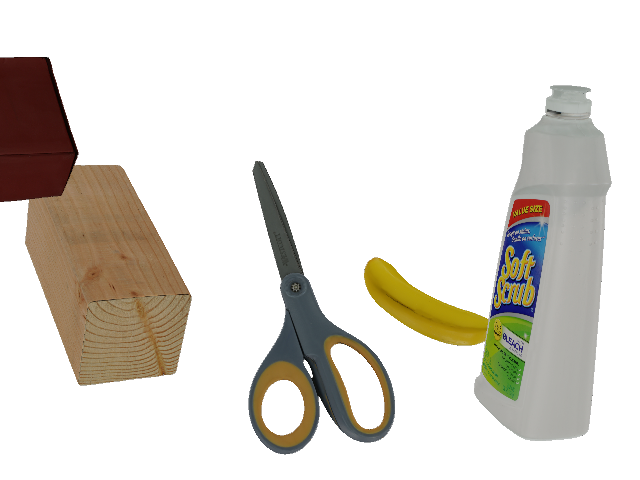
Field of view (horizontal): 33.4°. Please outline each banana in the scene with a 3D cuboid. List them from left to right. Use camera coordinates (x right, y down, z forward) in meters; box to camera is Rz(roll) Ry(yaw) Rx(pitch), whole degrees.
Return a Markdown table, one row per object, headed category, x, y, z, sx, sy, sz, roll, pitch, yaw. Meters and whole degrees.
| category | x | y | z | sx | sy | sz | roll | pitch | yaw |
| --- | --- | --- | --- | --- | --- | --- | --- | --- | --- |
| banana | 0.096 | 0.062 | 1.044 | 0.069 | 0.037 | 0.198 | 1 | 20 | -43 |

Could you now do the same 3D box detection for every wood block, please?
| category | x | y | z | sx | sy | sz | roll | pitch | yaw |
| --- | --- | --- | --- | --- | --- | --- | --- | --- | --- |
| wood block | -0.196 | 0.024 | 0.957 | 0.090 | 0.091 | 0.206 | -3 | 36 | -28 |

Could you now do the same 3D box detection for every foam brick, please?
| category | x | y | z | sx | sy | sz | roll | pitch | yaw |
| --- | --- | --- | --- | --- | --- | --- | --- | --- | --- |
| foam brick | -0.193 | -0.071 | 0.679 | 0.051 | 0.078 | 0.053 | -8 | -28 | -30 |

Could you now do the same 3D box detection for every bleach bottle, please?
| category | x | y | z | sx | sy | sz | roll | pitch | yaw |
| --- | --- | --- | --- | --- | --- | --- | --- | --- | --- |
| bleach bottle | 0.165 | 0.013 | 0.778 | 0.068 | 0.251 | 0.103 | -2 | 17 | -15 |

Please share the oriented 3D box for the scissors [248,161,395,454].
| category | x | y | z | sx | sy | sz | roll | pitch | yaw |
| --- | --- | --- | --- | --- | --- | --- | --- | --- | --- |
| scissors | -0.028 | 0.047 | 0.667 | 0.096 | 0.202 | 0.016 | -30 | -23 | -10 |
